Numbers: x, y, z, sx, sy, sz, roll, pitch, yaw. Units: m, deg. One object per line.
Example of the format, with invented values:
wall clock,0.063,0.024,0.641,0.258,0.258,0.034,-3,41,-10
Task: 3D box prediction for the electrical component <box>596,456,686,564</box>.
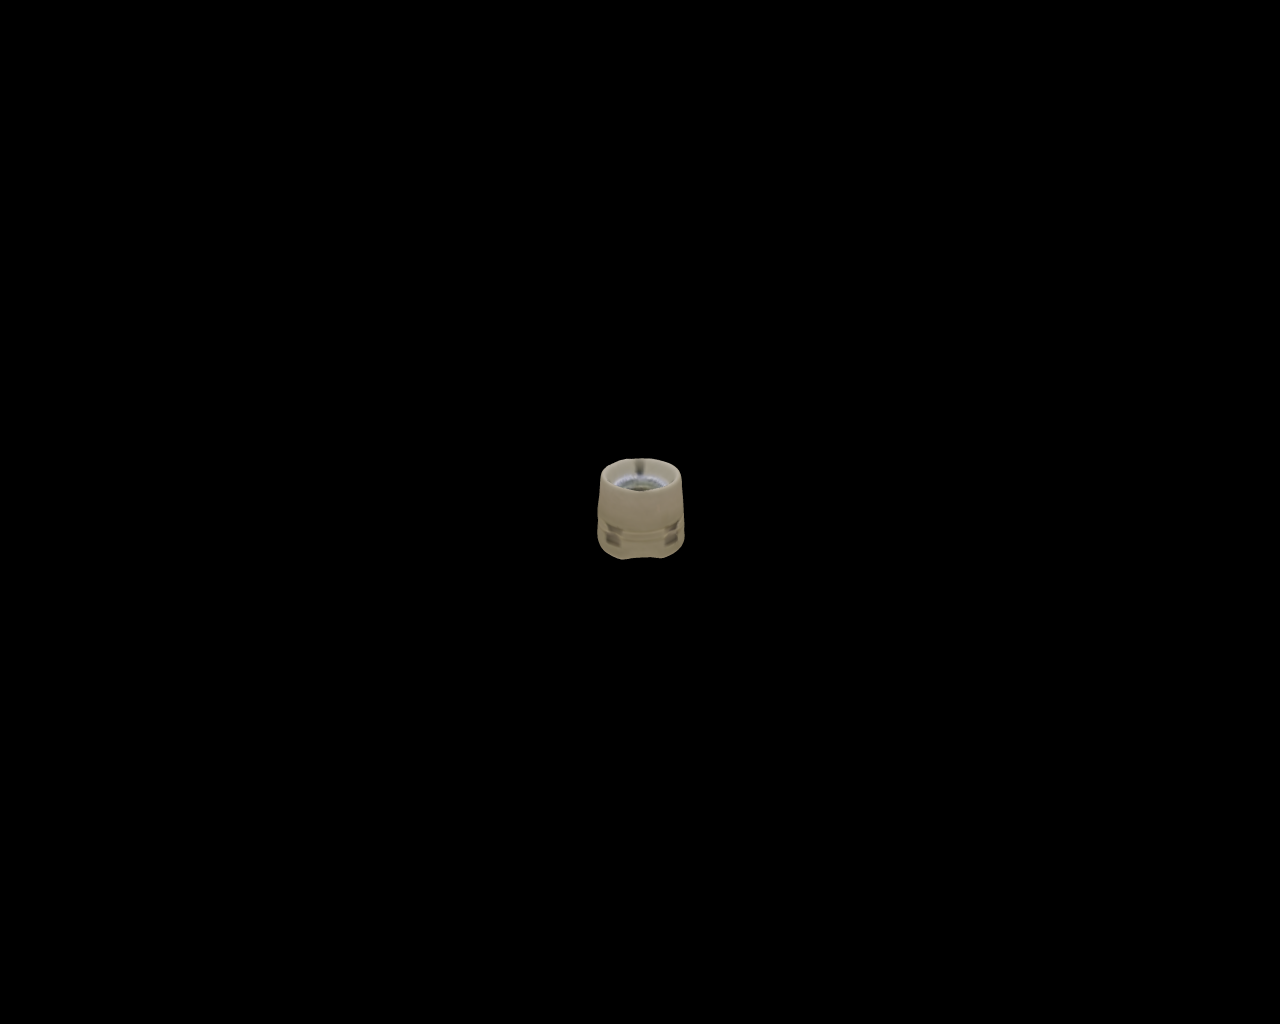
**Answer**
electrical component,0.001,-0.003,0.650,0.055,0.047,0.055,0,28,0
